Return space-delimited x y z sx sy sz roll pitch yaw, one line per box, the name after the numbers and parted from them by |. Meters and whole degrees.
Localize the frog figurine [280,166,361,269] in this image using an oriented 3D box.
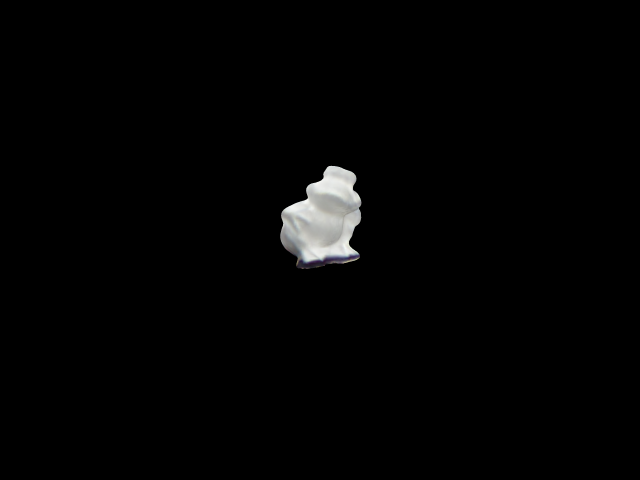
0.003 -0.043 0.850 0.137 0.158 0.123 -2 8 -11 | frog figurine
